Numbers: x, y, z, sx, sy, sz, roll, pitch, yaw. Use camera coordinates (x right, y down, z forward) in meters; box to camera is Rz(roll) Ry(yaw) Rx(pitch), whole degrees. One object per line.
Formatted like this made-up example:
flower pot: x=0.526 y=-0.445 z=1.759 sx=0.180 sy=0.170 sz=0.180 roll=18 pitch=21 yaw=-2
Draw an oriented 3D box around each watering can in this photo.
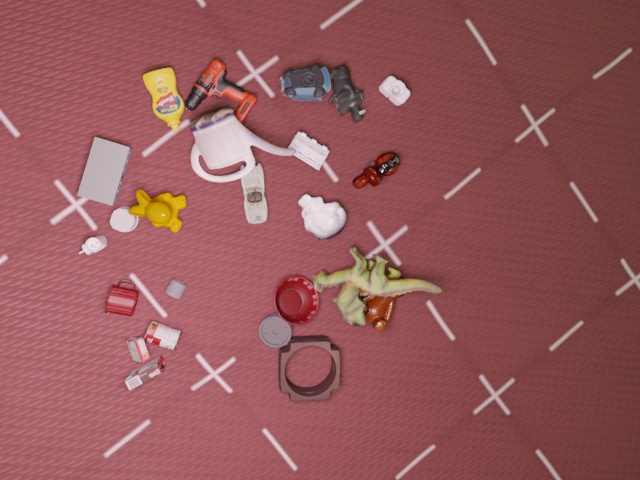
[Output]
watering can: x=-0.260 y=-0.302 z=1.584 sx=0.346 sy=0.106 sz=0.221 roll=-15 pitch=111 yaw=19

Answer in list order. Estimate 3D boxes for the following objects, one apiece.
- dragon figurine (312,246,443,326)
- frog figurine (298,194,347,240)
dragon figurine: x=0.157 y=0.169 z=1.648 sx=0.413 sy=0.120 sz=0.246 roll=22 pitch=68 yaw=24
frog figurine: x=0.005 y=-0.084 z=1.673 sx=0.136 sy=0.125 sz=0.157 roll=-30 pitch=111 yaw=14
